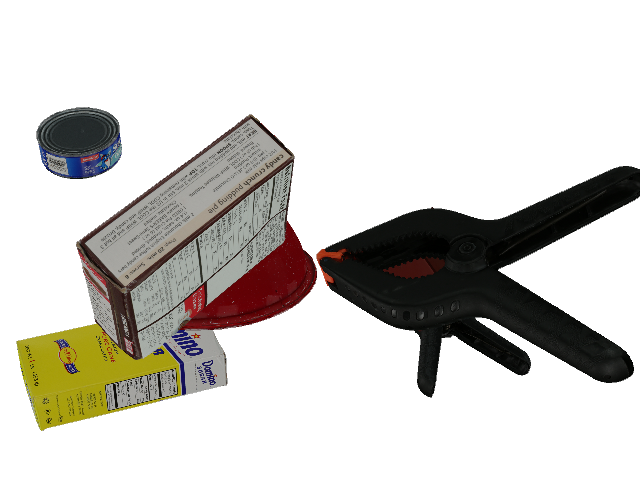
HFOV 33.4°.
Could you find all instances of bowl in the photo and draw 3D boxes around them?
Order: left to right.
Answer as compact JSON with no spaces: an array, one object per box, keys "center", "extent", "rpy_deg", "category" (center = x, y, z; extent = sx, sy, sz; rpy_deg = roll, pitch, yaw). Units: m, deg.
[{"center":[-0.082,0.002,0.765],"extent":[0.162,0.055,0.162],"rpy_deg":[0,25,0],"category":"bowl"}]

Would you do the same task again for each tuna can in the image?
[{"center":[-0.252,-0.102,1.119],"extent":[0.086,0.034,0.086],"rpy_deg":[0,41,0],"category":"tuna can"}]

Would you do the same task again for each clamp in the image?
[{"center":[0.135,0.084,1.079],"extent":[0.120,0.171,0.039],"rpy_deg":[1,-45,-19],"category":"clamp"},{"center":[0.102,0.010,0.669],"extent":[0.210,0.036,0.164],"rpy_deg":[4,46,27],"category":"clamp"}]

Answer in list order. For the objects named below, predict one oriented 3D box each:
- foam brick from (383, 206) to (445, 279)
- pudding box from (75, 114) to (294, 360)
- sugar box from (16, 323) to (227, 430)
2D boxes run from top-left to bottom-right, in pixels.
[{"center":[0.086,0.024,0.873],"extent":[0.051,0.078,0.052],"rpy_deg":[-33,6,38],"category":"foam brick"},{"center":[-0.066,0.000,0.542],"extent":[0.113,0.039,0.090],"rpy_deg":[-42,-18,-23],"category":"pudding box"},{"center":[-0.183,0.113,0.987],"extent":[0.176,0.048,0.093],"rpy_deg":[-14,35,-18],"category":"sugar box"}]
